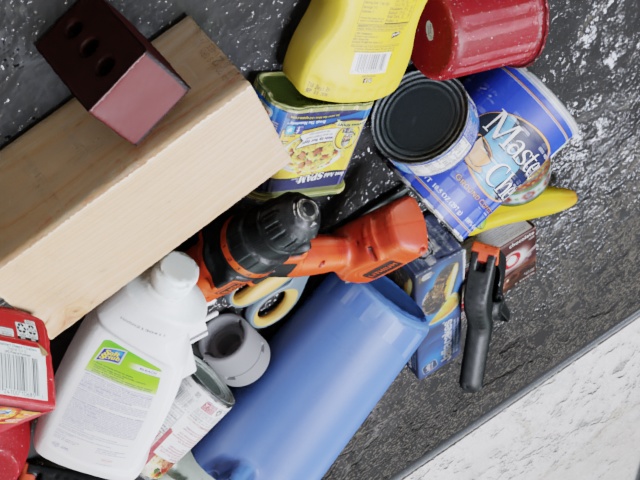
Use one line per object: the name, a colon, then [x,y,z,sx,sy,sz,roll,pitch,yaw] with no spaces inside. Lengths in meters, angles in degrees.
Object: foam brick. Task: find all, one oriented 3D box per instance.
foam brick: [-0.128,-0.108,0.662,0.053,0.078,0.051,-46,146,4]

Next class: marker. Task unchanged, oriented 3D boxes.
marker: [0.084,-0.012,0.958,0.020,0.121,0.020,-1,112,-3]

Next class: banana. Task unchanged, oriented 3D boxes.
banana: [0.185,-0.029,1.078,0.197,0.070,0.037,-17,115,-48]

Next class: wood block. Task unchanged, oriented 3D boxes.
wood block: [-0.135,-0.042,0.720,0.206,0.090,0.090,-37,146,-5]

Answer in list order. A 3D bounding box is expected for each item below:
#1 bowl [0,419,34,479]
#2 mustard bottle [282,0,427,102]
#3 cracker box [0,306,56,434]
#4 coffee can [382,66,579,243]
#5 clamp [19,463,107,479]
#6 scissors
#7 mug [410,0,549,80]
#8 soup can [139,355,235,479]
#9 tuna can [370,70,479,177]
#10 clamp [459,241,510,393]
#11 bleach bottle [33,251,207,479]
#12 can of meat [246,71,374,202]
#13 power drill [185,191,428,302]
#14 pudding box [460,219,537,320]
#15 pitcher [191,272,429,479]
bowl: [-0.294,0.179,0.850,0.162,0.055,0.162,-26,143,-21]
mustard bottle: [0.042,-0.190,0.752,0.096,0.058,0.192,-7,134,-33]
cracker box: [-0.299,0.098,0.665,0.214,0.072,0.164,-25,154,28]
coffee can: [0.139,-0.082,0.933,0.140,0.103,0.102,-44,147,5]
clamp: [-0.174,0.245,0.983,0.209,0.036,0.165,28,145,-32]
scissors: [0.000,0.020,0.993,0.201,0.016,0.096,-25,142,-21]
mug: [0.111,-0.168,0.833,0.081,0.093,0.117,-17,176,-24]
soup can: [-0.136,0.161,0.973,0.102,0.069,0.068,-45,147,5]
tuna can: [0.087,-0.096,0.882,0.086,0.086,0.033,-45,148,6]
clamp: [0.167,0.076,1.099,0.171,0.039,0.120,72,31,-50]
bleach bottle: [-0.143,0.096,0.824,0.102,0.068,0.251,20,135,-17]
can of meat: [-0.016,-0.082,0.823,0.101,0.057,0.084,-9,134,-38]
power drill: [-0.006,0.001,0.860,0.187,0.057,0.185,-4,166,-37]
pudding box: [0.181,0.028,1.162,0.113,0.039,0.090,-33,146,-12]
pitcher: [-0.006,0.139,1.040,0.144,0.149,0.243,29,104,-39]
